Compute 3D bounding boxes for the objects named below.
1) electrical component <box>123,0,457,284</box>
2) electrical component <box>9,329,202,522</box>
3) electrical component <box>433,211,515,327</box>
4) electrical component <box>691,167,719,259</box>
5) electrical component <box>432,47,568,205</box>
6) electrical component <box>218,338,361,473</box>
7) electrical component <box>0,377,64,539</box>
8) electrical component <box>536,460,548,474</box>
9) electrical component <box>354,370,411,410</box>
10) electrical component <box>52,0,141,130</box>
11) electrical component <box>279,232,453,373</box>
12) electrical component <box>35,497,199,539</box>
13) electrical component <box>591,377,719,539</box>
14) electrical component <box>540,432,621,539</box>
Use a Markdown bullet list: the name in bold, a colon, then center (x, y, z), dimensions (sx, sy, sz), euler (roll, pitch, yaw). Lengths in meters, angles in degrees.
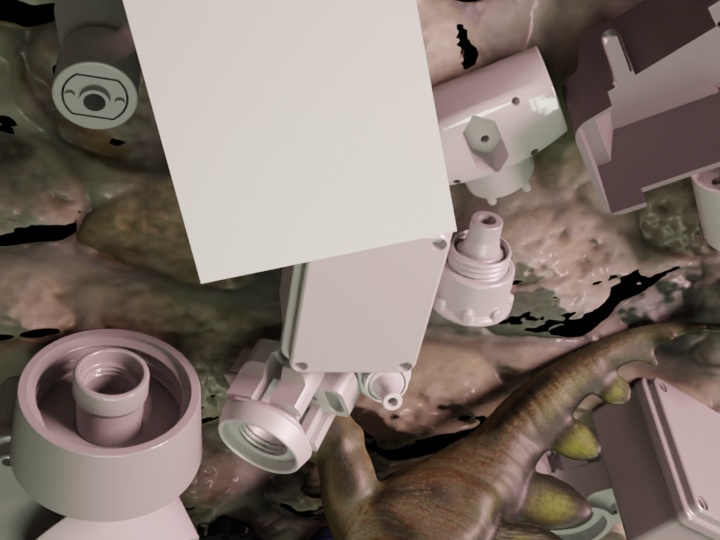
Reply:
- **electrical component**: center (-0.032, -0.100, 0.426), dimensions (0.105, 0.060, 0.186), euler (-12, 111, 2)
- **electrical component**: center (-0.140, 0.078, 0.600), dimensions (0.108, 0.108, 0.060), euler (3, 128, -13)
- **electrical component**: center (0.065, -0.003, 0.596), dimensions (0.048, 0.048, 0.062), euler (0, 128, -10)
- **electrical component**: center (0.209, -0.031, 0.591), dimensions (0.043, 0.043, 0.081), euler (-20, 135, 10)
- **electrical component**: center (0.064, -0.062, 0.534), dimensions (0.077, 0.043, 0.079), euler (-21, 134, 11)
- **electrical component**: center (-0.047, 0.081, 0.628), dimensions (0.078, 0.057, 0.058), euler (8, 140, 27)
- **electrical component**: center (-0.211, 0.128, 0.670), dimensions (0.078, 0.057, 0.113), euler (27, 125, -32)
- **electrical component**: center (0.105, 0.136, 0.734), dimensions (0.045, 0.055, 0.045), euler (-5, 136, -5)
- **electrical component**: center (0.014, 0.062, 0.636), dimensions (0.035, 0.061, 0.035), euler (-4, 115, -8)
- **electrical component**: center (-0.111, -0.092, 0.461), dimensions (0.044, 0.065, 0.044), euler (-4, 137, -4)
- **electrical component**: center (0.000, 0.000, 0.577), dimensions (0.078, 0.057, 0.113), euler (1, 135, -11)
- **electrical component**: center (-0.151, 0.179, 0.665), dimensions (0.108, 0.060, 0.108), euler (-34, 167, -9)
- **electrical component**: center (0.219, 0.142, 0.723), dimensions (0.109, 0.108, 0.056), euler (28, 127, -32)
- **electrical component**: center (0.146, 0.160, 0.765), dimensions (0.089, 0.055, 0.050), euler (-17, 135, 7)
